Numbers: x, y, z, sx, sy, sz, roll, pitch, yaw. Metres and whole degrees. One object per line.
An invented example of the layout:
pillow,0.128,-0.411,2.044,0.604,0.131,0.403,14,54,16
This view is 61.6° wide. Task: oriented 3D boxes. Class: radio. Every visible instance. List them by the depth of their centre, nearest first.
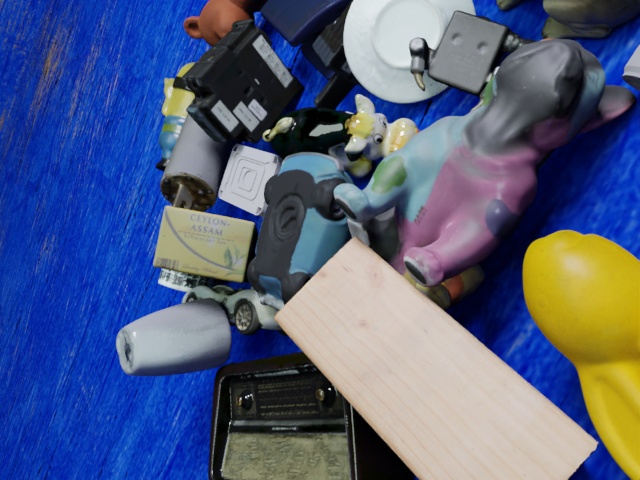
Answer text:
radio,-0.022,0.182,0.538,0.230,0.073,0.131,-20,64,43

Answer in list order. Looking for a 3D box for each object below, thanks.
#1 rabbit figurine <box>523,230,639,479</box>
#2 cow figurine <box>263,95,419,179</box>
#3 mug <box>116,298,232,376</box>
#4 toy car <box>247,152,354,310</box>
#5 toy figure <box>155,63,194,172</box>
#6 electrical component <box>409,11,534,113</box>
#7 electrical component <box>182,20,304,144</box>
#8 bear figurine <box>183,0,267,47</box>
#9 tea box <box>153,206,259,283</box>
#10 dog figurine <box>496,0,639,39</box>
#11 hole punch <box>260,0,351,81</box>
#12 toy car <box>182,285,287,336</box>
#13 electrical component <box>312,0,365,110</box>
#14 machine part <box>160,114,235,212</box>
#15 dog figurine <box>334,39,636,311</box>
rabbit figurine,0.201,0.048,0.299,0.173,0.122,0.162,13,111,30
cow figurine,0.018,-0.111,0.564,0.167,0.098,0.068,0,72,49
mug,-0.171,0.113,0.597,0.110,0.107,0.081,-24,75,44
toy car,-0.001,-0.002,0.547,0.109,0.103,0.161,11,87,50
toy figure,-0.205,-0.190,0.853,0.089,0.082,0.180,6,79,38
electrical component,0.129,-0.157,0.471,0.102,0.045,0.078,34,111,19
electrical component,-0.103,-0.189,0.678,0.134,0.114,0.058,-51,36,-14
bear figurine,-0.110,-0.330,0.737,0.196,0.120,0.132,-49,28,30
tea box,-0.125,0.010,0.629,0.169,0.098,0.068,142,138,-82
dog figurine,0.152,-0.235,0.380,0.173,0.190,0.121,38,107,45
hole punch,0.001,-0.272,0.642,0.115,0.092,0.142,-52,42,19
toy car,-0.095,0.081,0.650,0.202,0.073,0.056,-1,82,48
electrical component,0.034,-0.200,0.593,0.119,0.075,0.048,-51,46,30
machine part,-0.164,-0.126,0.753,0.079,0.079,0.243,-31,38,39
dog figurine,0.131,-0.052,0.420,0.219,0.191,0.109,-41,64,-5
